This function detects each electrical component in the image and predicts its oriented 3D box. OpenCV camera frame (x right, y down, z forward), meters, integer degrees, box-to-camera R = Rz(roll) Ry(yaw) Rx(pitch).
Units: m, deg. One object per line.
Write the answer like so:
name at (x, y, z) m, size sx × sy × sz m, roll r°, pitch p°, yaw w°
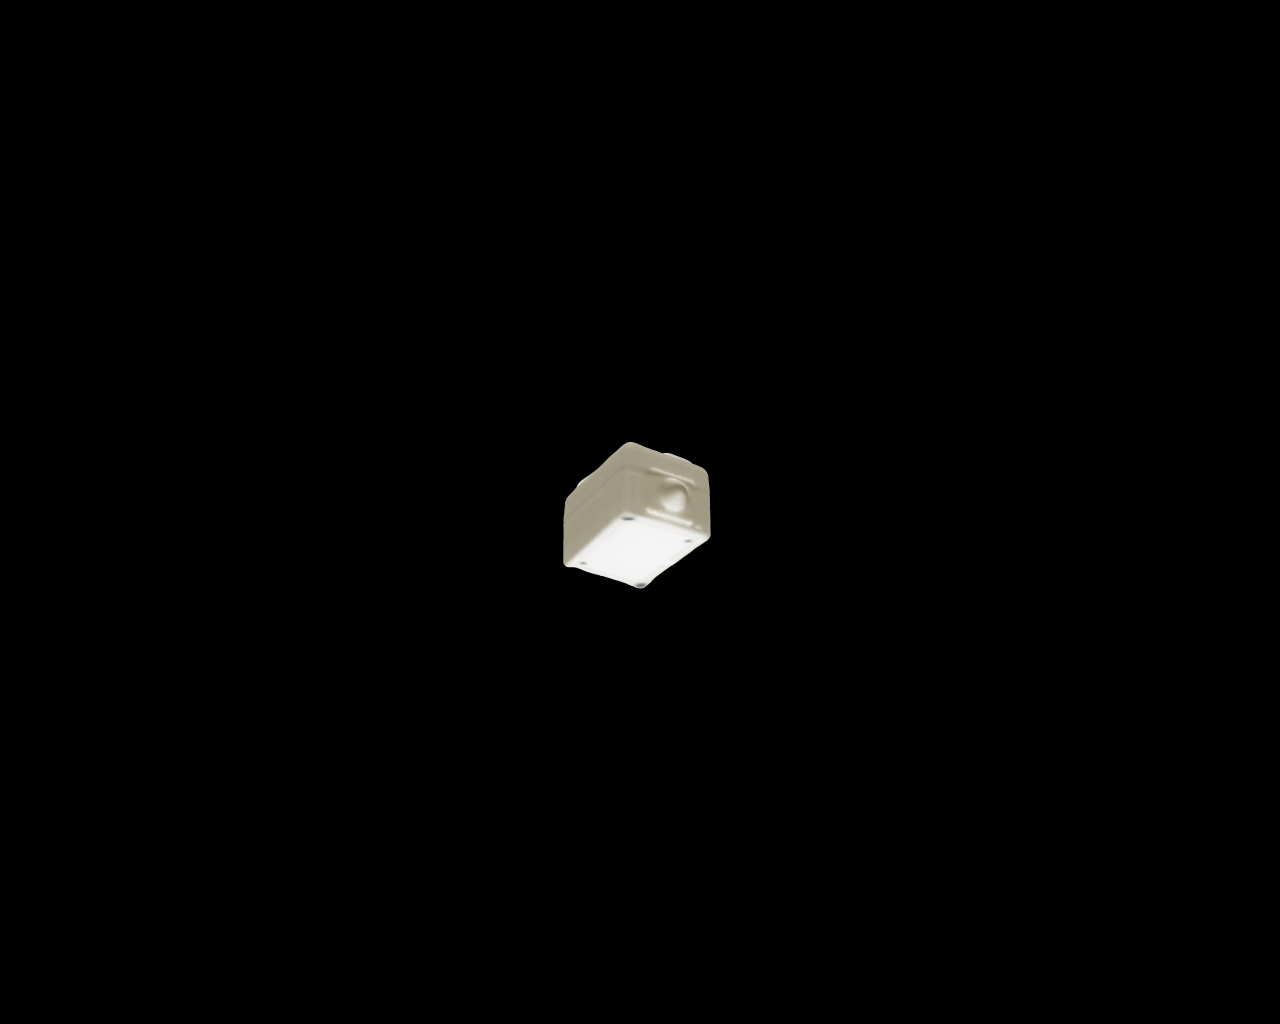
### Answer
electrical component at (0.001, -0.003, 0.650) m, size 0.062 × 0.061 × 0.096 m, roll 18°, pitch -35°, yaw -27°
